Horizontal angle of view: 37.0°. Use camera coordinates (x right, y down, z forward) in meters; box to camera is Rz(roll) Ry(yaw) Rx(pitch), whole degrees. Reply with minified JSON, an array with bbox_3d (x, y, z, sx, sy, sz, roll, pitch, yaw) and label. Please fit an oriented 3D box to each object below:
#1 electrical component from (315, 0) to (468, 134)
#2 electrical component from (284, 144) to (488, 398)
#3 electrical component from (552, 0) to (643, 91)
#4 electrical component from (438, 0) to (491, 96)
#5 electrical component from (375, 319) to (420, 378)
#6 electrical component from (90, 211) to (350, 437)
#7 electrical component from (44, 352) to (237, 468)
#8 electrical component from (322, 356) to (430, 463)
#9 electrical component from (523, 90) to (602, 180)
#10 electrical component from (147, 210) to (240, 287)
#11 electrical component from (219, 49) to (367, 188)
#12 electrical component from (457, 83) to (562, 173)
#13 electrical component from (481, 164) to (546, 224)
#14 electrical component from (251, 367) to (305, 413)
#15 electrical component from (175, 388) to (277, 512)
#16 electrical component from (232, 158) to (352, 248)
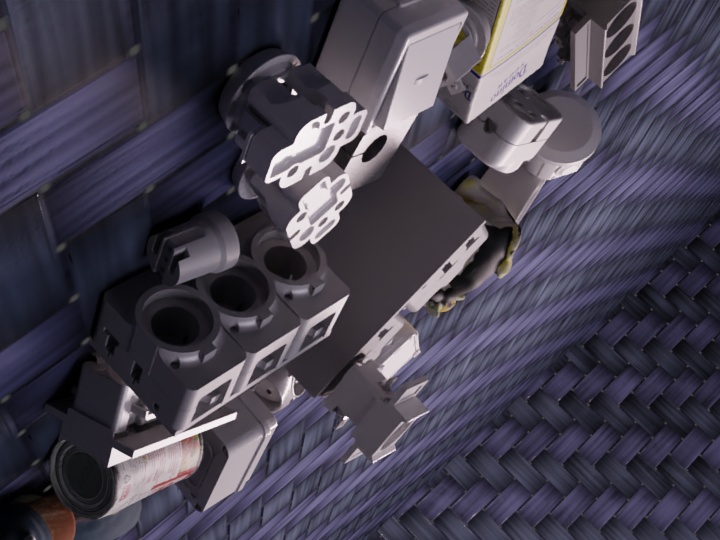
[{"bbox_3d":[0.021,-0.138,0.653,0.062,0.061,0.096,-32,159,-39],"label":"electrical component"},{"bbox_3d":[0.000,0.000,0.852,0.186,0.105,0.060,-46,164,1],"label":"electrical component"},{"bbox_3d":[0.197,-0.211,0.908,0.078,0.063,0.121,-45,164,-1],"label":"electrical component"},{"bbox_3d":[0.056,-0.152,0.719,0.048,0.066,0.055,-12,-157,48],"label":"electrical component"},{"bbox_3d":[0.022,0.077,1.170,0.062,0.061,0.096,-43,163,-10],"label":"electrical component"},{"bbox_3d":[-0.091,0.029,0.726,0.150,0.089,0.061,-32,158,-40],"label":"electrical component"},{"bbox_3d":[-0.150,0.089,0.768,0.121,0.079,0.063,-11,121,-63],"label":"electrical component"},{"bbox_3d":[0.010,0.105,0.819,0.081,0.064,0.042,-51,164,20],"label":"electrical component"},{"bbox_3d":[0.193,-0.132,1.059,0.080,0.080,0.051,-41,168,-17],"label":"electrical component"},{"bbox_3d":[-0.106,-0.013,0.681,0.046,0.040,0.040,-25,154,-40],"label":"electrical component"},{"bbox_3d":[-0.044,-0.089,0.617,0.078,0.057,0.058,-32,159,-39],"label":"electrical component"},{"bbox_3d":[0.132,-0.127,0.965,0.095,0.054,0.059,-20,150,-57],"label":"electrical component"},{"bbox_3d":[0.166,-0.087,1.126,0.099,0.064,0.099,-41,163,-15],"label":"electrical component"},{"bbox_3d":[-0.070,0.073,0.954,0.077,0.044,0.079,-52,151,-47],"label":"electrical component"},{"bbox_3d":[-0.128,0.148,0.943,0.057,0.078,0.113,-27,156,-40],"label":"electrical component"},{"bbox_3d":[-0.045,-0.056,0.694,0.058,0.057,0.078,-43,164,-10],"label":"electrical component"}]
